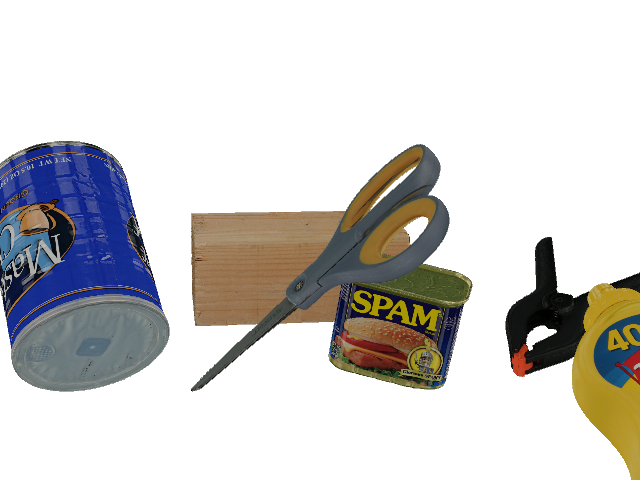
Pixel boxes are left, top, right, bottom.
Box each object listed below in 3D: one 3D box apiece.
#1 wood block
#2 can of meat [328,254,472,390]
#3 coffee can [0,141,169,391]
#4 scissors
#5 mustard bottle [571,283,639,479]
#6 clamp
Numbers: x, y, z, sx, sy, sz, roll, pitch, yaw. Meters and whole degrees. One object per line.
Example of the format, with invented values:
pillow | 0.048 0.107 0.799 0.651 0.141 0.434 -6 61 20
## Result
wood block | -0.024 0.026 1.060 0.206 0.091 0.090 -1 19 -8
can of meat | 0.060 0.064 0.843 0.102 0.084 0.057 14 25 9
coffee can | -0.170 0.017 0.732 0.102 0.140 0.103 -15 -34 -11
scissors | 0.002 0.030 0.600 0.016 0.202 0.096 38 4 -28
mustard bottle | 0.197 0.087 0.600 0.096 0.058 0.192 -10 35 -7
clamp | 0.226 0.061 1.040 0.171 0.039 0.120 -36 43 -29
